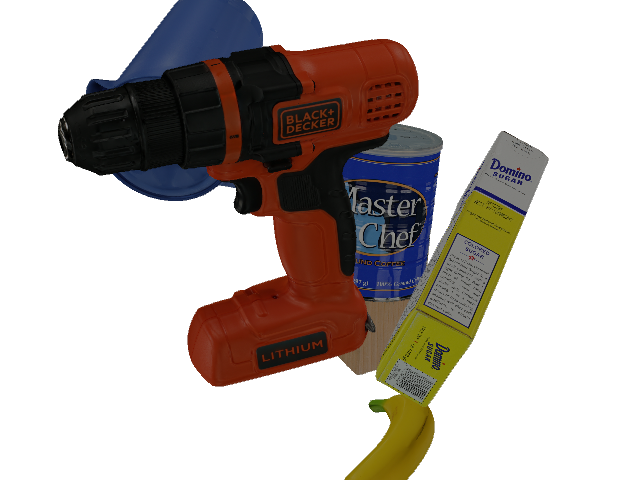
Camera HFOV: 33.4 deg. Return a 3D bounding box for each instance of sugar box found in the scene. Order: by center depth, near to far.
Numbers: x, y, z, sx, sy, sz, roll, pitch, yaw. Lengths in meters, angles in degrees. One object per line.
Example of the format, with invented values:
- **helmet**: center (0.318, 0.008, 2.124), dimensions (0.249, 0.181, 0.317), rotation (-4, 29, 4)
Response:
- **sugar box**: center (0.097, 0.017, 0.717), dimensions (0.048, 0.176, 0.093), rotation (30, -37, 5)

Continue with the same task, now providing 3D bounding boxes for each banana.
- **banana**: center (0.057, 0.171, 0.875), dimensions (0.070, 0.037, 0.197), rotation (-30, 6, 20)

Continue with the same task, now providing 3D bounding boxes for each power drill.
- **power drill**: center (-0.038, -0.011, 0.569), dimensions (0.184, 0.188, 0.057), rotation (-12, 39, -17)

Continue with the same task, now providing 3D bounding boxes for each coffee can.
- **coffee can**: center (0.052, -0.028, 0.966), dimensions (0.103, 0.140, 0.103), rotation (4, 19, -2)

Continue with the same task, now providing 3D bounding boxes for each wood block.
- **wood block**: center (0.061, 0.036, 1.210), dimensions (0.090, 0.206, 0.090), rotation (-13, 31, -24)

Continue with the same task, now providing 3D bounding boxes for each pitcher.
- **pitcher**: center (-0.120, -0.152, 1.069), dimensions (0.145, 0.149, 0.242), rotation (-8, 34, 16)
